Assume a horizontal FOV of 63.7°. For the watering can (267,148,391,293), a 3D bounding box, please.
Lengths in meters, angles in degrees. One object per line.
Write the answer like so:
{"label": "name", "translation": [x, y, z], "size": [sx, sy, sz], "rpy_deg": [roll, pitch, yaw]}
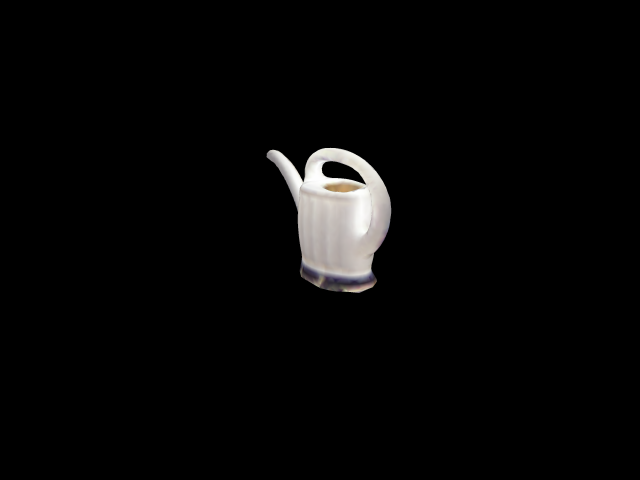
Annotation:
{"label": "watering can", "translation": [0.003, -0.043, 0.850], "size": [0.104, 0.222, 0.350], "rpy_deg": [-8, 16, -30]}
